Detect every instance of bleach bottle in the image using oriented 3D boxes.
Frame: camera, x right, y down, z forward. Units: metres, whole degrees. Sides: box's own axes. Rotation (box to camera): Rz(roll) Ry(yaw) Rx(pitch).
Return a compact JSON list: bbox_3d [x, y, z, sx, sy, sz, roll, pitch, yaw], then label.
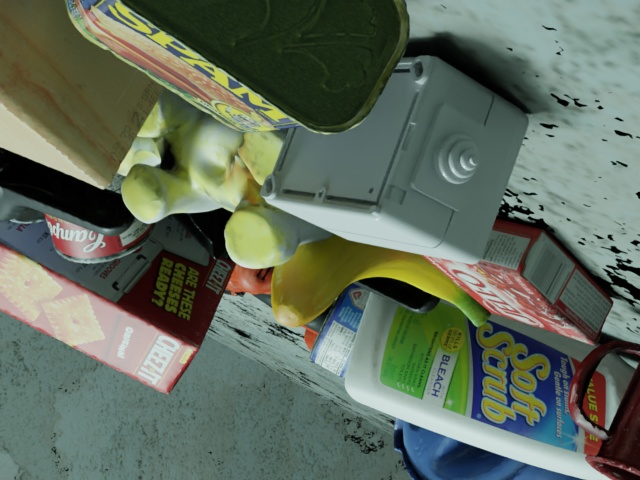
[{"bbox_3d":[0.144,0.092,0.682,0.251,0.102,0.068,13,170,30],"label":"bleach bottle"}]

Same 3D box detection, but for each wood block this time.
[{"bbox_3d":[-0.140,-0.109,0.396,0.091,0.090,0.206,22,168,25],"label":"wood block"}]

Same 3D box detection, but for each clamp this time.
[{"bbox_3d":[-0.005,0.001,0.715,0.164,0.036,0.210,35,171,-1],"label":"clamp"},{"bbox_3d":[-0.189,-0.053,0.606,0.172,0.039,0.120,2,128,38],"label":"clamp"}]

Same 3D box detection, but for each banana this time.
[{"bbox_3d":[0.030,0.012,0.560,0.197,0.037,0.070,4,-138,-53],"label":"banana"}]

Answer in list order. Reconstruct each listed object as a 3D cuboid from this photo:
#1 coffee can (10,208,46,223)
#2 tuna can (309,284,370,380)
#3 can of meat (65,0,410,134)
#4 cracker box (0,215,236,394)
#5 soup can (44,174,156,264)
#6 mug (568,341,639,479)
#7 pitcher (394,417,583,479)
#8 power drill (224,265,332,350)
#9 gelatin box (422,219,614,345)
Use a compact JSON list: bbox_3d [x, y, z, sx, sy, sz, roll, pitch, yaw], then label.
[{"bbox_3d":[-0.239,-0.081,0.746,0.140,0.103,0.102,21,168,32],"label":"coffee can"},{"bbox_3d":[0.026,0.061,0.809,0.034,0.086,0.086,28,170,7],"label":"tuna can"},{"bbox_3d":[-0.033,-0.079,0.367,0.102,0.057,0.084,32,171,-21],"label":"can of meat"},{"bbox_3d":[-0.180,0.006,0.850,0.213,0.164,0.072,29,126,-8],"label":"cracker box"},{"bbox_3d":[-0.145,-0.046,0.664,0.069,0.068,0.102,21,136,32],"label":"soup can"},{"bbox_3d":[0.190,0.096,0.570,0.117,0.081,0.093,26,169,6],"label":"mug"},{"bbox_3d":[0.189,0.163,0.818,0.242,0.145,0.149,31,-177,-39],"label":"pitcher"},{"bbox_3d":[-0.045,0.056,1.037,0.187,0.057,0.185,33,168,-27],"label":"power drill"},{"bbox_3d":[0.103,0.019,0.565,0.073,0.030,0.089,17,165,46],"label":"gelatin box"}]
